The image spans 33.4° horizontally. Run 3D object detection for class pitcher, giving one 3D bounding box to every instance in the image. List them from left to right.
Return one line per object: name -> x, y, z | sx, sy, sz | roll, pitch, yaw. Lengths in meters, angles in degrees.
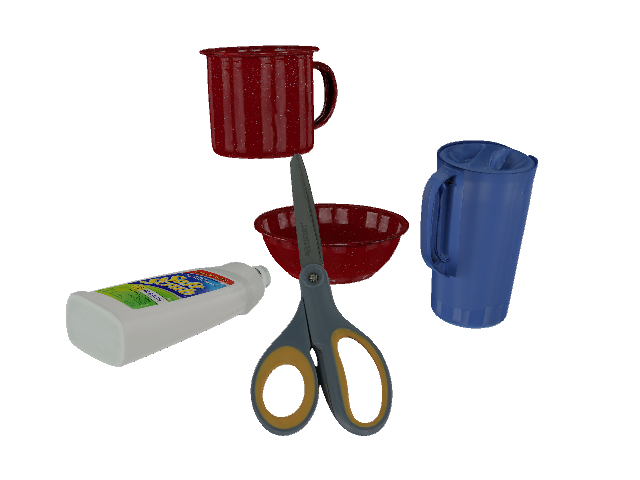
pitcher -> 0.206, -0.005, 1.450 | 0.149, 0.243, 0.145 | 5, 23, 3

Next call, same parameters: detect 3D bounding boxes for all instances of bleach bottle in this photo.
bleach bottle -> -0.158, 0.069, 1.216 | 0.103, 0.068, 0.250 | 21, 26, 36

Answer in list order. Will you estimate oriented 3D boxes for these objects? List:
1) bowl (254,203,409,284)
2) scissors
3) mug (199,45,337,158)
bowl -> 0.012, 0.006, 1.111 | 0.162, 0.055, 0.162 | 0, 16, 0
scissors -> -0.019, 0.040, 0.689 | 0.096, 0.202, 0.016 | -22, -25, -6
mug -> -0.037, -0.111, 0.844 | 0.117, 0.081, 0.093 | -11, 16, -36
